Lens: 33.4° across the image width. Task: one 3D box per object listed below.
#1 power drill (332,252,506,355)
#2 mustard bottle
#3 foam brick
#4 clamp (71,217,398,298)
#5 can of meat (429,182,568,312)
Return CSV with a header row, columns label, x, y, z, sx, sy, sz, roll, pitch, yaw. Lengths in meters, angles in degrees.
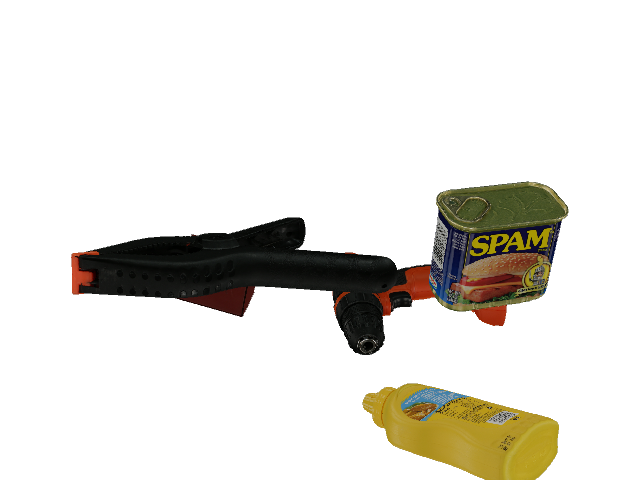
label,x,y,z,sx,sy,sz,roll,pitch,yaw
power drill,0.107,0.064,1.184,0.187,0.057,0.184,-2,28,-5
mustard bottle,0.119,0.175,1.008,0.192,0.058,0.096,12,20,39
foam brick,-0.108,0.037,1.110,0.078,0.051,0.053,16,32,4
clamp,-0.063,0.016,0.734,0.209,0.036,0.165,-6,13,-31
can of meat,0.140,0.006,0.861,0.102,0.084,0.057,-7,35,-16
